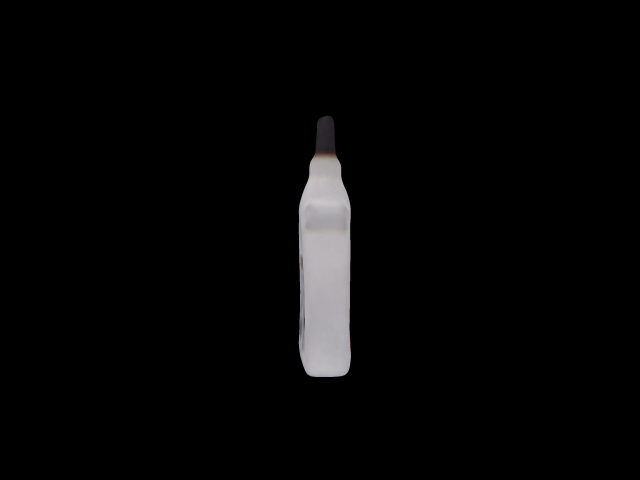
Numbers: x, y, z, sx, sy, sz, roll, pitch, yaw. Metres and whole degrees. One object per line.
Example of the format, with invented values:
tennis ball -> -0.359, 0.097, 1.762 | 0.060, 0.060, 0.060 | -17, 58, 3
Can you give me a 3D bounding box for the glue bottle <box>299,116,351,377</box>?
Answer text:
glue bottle -> 0.004, 0.001, 0.400 | 0.037, 0.173, 0.078 | -1, 7, -4
